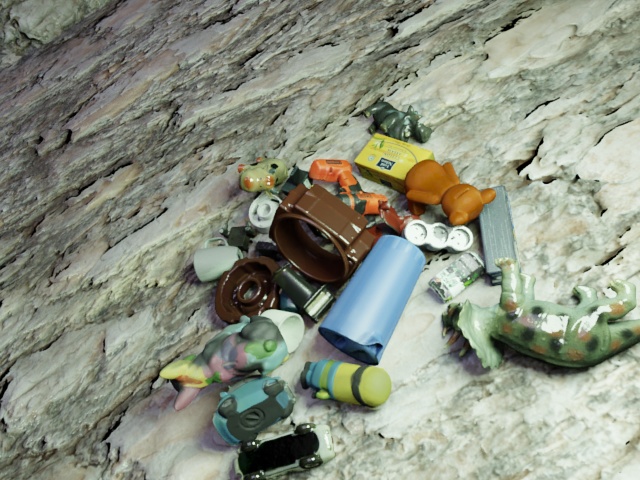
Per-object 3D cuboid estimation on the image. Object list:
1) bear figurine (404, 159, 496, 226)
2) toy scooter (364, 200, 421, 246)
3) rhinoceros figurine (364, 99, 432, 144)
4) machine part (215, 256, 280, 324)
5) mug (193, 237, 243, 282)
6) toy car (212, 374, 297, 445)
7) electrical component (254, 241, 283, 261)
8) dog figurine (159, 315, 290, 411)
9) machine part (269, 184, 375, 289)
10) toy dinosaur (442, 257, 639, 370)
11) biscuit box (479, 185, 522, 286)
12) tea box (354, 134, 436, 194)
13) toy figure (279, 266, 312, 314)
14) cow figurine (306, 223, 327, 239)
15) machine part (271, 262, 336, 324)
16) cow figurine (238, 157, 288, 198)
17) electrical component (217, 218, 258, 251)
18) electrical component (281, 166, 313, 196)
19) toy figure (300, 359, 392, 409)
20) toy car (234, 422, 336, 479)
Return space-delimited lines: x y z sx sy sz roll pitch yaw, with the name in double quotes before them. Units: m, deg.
"bear figurine" 0.267 -0.086 1.110 0.120 0.131 0.196 -42 50 -6
"toy scooter" 0.120 -0.028 1.144 0.184 0.135 0.075 -18 54 16
"rhinoceros figurine" 0.194 -0.286 1.333 0.112 0.073 0.191 -36 47 -14
"machine part" -0.157 0.121 1.232 0.179 0.056 0.179 -13 55 19
"mug" -0.244 0.044 1.319 0.107 0.080 0.109 -10 57 9
"toy car" -0.135 0.316 1.059 0.162 0.109 0.103 -31 30 -7
"electrical component" -0.123 0.026 1.276 0.094 0.063 0.021 6 61 31
"dog figurine" -0.192 0.241 1.042 0.219 0.108 0.192 -28 10 -34
"machine part" -0.002 -0.003 1.117 0.201 0.201 0.087 37 56 6
"toy dinosaur" 0.394 0.148 0.903 0.405 0.131 0.192 10 76 27
"biscuit box" 0.354 -0.012 1.064 0.063 0.059 0.203 -11 54 22
"tea box" 0.178 -0.176 1.262 0.170 0.068 0.098 26 72 36
"toy figure" -0.051 0.092 1.197 0.058 0.064 0.154 -38 31 49
"cow figurine" -0.010 -0.069 1.254 0.167 0.098 0.068 55 133 41
"machine part" -0.038 0.106 1.135 0.139 0.039 0.084 38 74 7
"cow figurine" -0.141 -0.159 1.353 0.127 0.085 0.195 3 17 21
"electrical component" -0.211 -0.013 1.359 0.102 0.045 0.078 2 58 28
"electrical component" -0.056 -0.135 1.318 0.048 0.119 0.075 19 71 35
"toy figure" 0.046 0.267 1.005 0.180 0.089 0.082 6 79 26
"toy car" -0.069 0.397 0.998 0.202 0.056 0.073 -22 57 13
